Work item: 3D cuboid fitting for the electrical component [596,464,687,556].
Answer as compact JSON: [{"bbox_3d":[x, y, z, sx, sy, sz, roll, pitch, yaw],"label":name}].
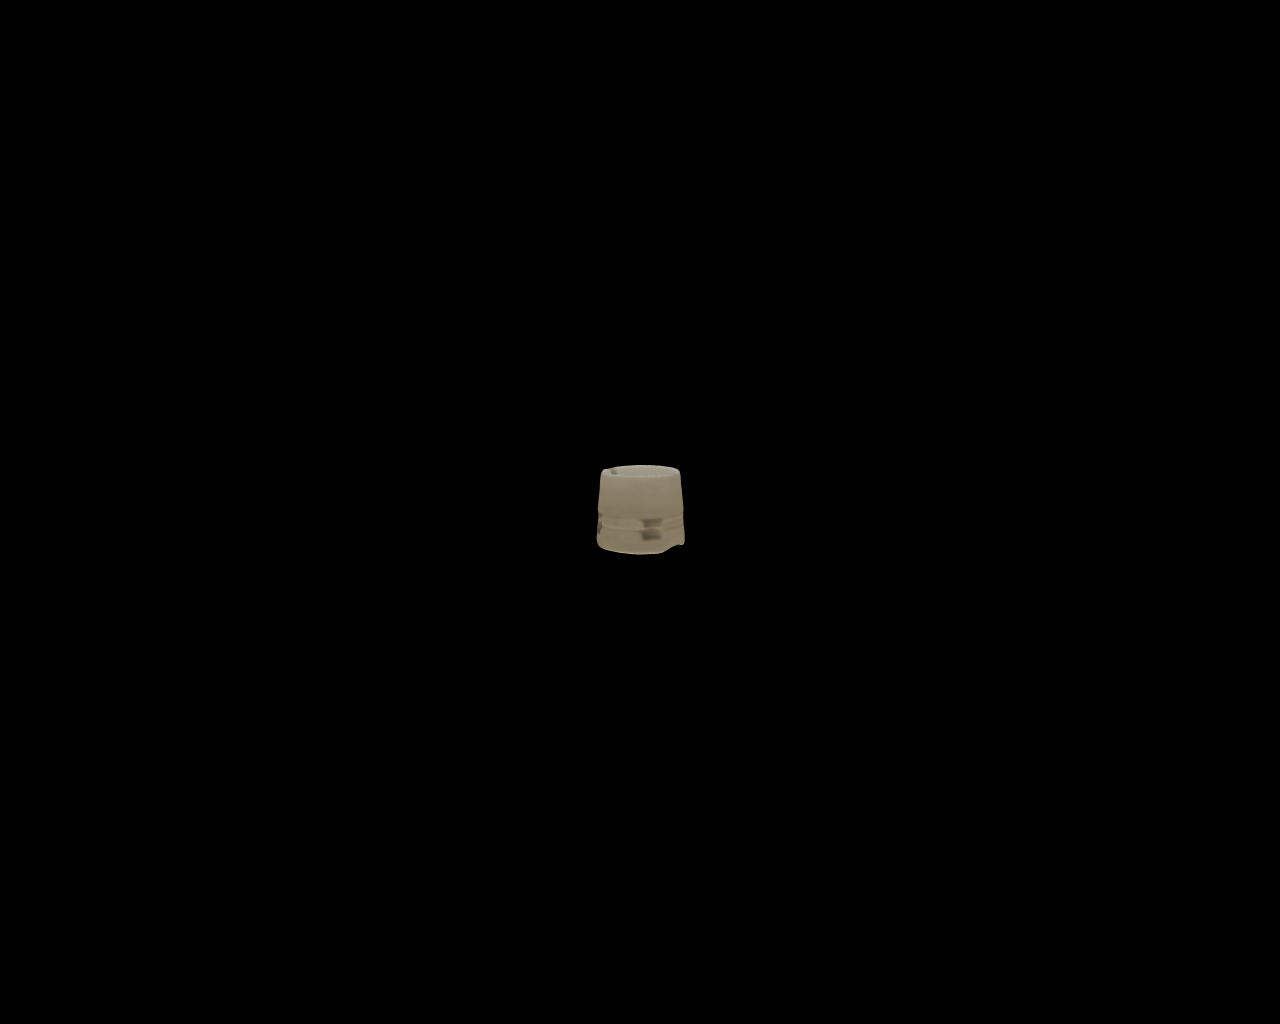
[{"bbox_3d":[0.001,-0.003,0.650,0.055,0.047,0.055,0,11,0],"label":"electrical component"}]
